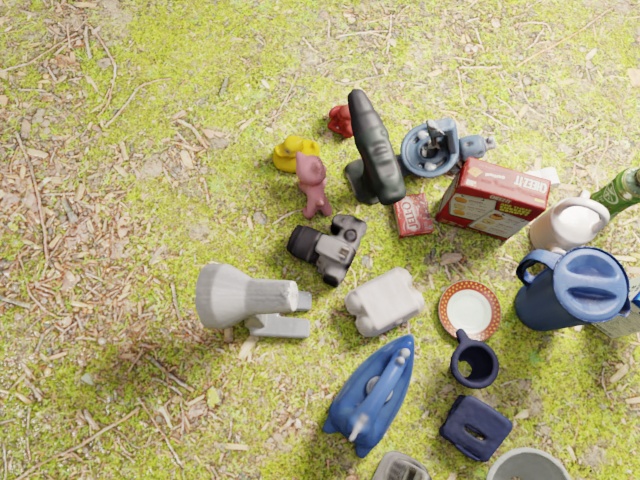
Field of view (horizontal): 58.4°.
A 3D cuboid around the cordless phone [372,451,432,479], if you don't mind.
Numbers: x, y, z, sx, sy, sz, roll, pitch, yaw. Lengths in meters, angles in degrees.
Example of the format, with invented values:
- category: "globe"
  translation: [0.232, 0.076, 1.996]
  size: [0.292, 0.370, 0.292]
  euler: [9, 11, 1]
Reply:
- category: "cordless phone"
  translation: [0.140, 0.455, 1.003]
  size: [0.094, 0.185, 0.148]
  euler: [23, 75, 5]

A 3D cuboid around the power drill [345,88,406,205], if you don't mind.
- category: "power drill"
  translation: [0.102, -0.165, 1.166]
  size: [0.075, 0.208, 0.229]
  euler: [-21, 76, -7]

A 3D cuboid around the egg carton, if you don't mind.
- category: "egg carton"
  translation: [0.131, 0.126, 1.157]
  size: [0.150, 0.069, 0.107]
  euler: [-28, 77, -9]

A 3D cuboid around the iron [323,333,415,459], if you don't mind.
- category: "iron"
  translation: [0.115, 0.275, 1.076]
  size: [0.118, 0.141, 0.258]
  euler: [33, 76, 8]

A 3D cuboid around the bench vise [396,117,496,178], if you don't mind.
- category: "bench vise"
  translation: [0.260, -0.208, 1.178]
  size: [0.207, 0.220, 0.121]
  euler: [-26, 76, -9]

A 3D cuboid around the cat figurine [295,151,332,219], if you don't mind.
- category: "cat figurine"
  translation: [-0.013, -0.121, 1.197]
  size: [0.067, 0.118, 0.128]
  euler: [-13, 75, -5]

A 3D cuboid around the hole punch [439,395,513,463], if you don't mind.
- category: "hole punch"
  translation: [0.294, 0.359, 1.085]
  size: [0.108, 0.091, 0.101]
  euler: [33, 76, 7]

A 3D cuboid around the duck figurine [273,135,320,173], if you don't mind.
- category: "duck figurine"
  translation: [-0.052, -0.196, 1.233]
  size: [0.104, 0.086, 0.077]
  euler: [-14, 75, -6]

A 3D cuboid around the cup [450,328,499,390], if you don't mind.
- category: "cup"
  translation: [0.285, 0.234, 1.118]
  size: [0.092, 0.095, 0.117]
  euler: [-20, 76, -7]

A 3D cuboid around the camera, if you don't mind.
- category: "camera"
  translation: [0.011, 0.004, 1.171]
  size: [0.136, 0.101, 0.143]
  euler: [24, 75, 5]

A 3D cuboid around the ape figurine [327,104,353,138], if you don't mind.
- category: "ape figurine"
  translation: [0.058, -0.269, 1.255]
  size: [0.076, 0.092, 0.078]
  euler: [-18, 75, -7]

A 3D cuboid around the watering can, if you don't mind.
- category: "watering can"
  translation: [0.504, -0.027, 1.149]
  size: [0.101, 0.194, 0.173]
  euler: [7, 74, 1]

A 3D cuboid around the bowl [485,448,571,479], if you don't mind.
- category: "bowl"
  translation: [0.378, 0.471, 1.064]
  size: [0.167, 0.075, 0.167]
  euler: [1, 74, -2]

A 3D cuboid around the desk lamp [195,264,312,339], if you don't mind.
- category: "desk lamp"
  translation: [-0.117, 0.116, 1.076]
  size: [0.203, 0.213, 0.118]
  euler: [3, 74, -1]
